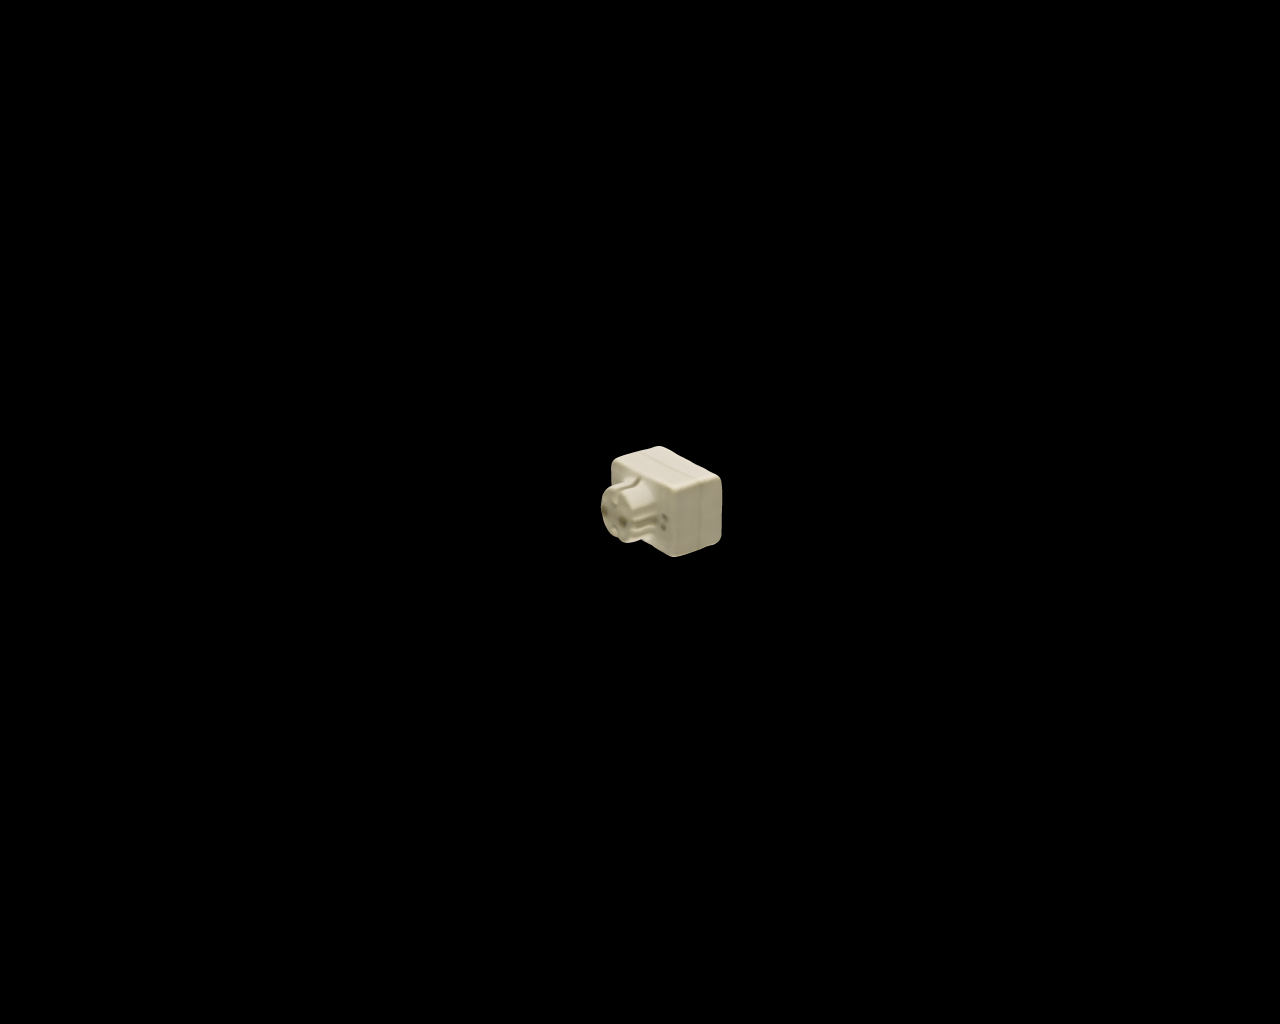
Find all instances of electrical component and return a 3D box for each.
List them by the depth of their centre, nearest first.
[{"bbox_3d":[0.001,-0.003,0.650,0.077,0.047,0.066,-17,29,-32],"label":"electrical component"}]
